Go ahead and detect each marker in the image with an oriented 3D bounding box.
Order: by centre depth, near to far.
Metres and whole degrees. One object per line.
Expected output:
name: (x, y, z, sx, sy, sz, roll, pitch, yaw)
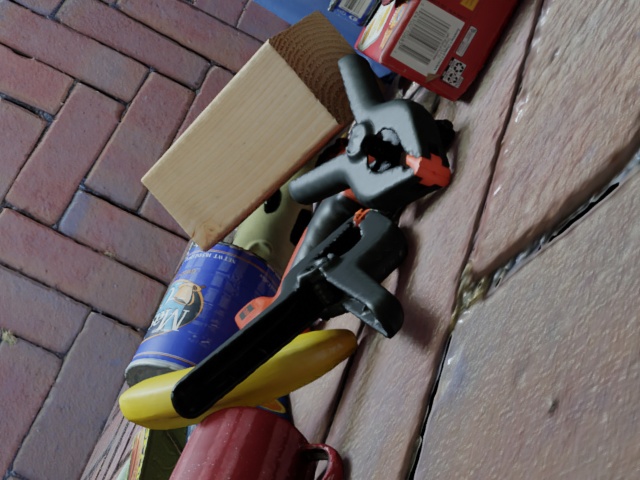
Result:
marker: (0.061, -0.042, 0.768, 0.121, 0.020, 0.020, -55, 12, 41)

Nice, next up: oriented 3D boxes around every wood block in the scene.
wood block: (-0.052, -0.091, 0.925, 0.206, 0.091, 0.090, -40, 2, 40)

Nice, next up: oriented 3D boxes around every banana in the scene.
banana: (-0.070, 0.097, 0.731, 0.198, 0.037, 0.069, -17, 16, 28)

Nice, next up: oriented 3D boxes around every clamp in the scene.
clamp: (-0.004, 0.037, 0.688, 0.165, 0.036, 0.209, -27, 14, 23)
clamp: (0.039, -0.076, 0.757, 0.172, 0.039, 0.120, 15, 92, 57)

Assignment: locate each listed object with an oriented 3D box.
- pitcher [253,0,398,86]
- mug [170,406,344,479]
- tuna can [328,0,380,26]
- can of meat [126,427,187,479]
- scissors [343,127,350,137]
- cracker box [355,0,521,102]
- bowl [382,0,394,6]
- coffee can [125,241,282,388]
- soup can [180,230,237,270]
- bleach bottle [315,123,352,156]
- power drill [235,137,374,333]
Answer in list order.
pitcher: (0.004, -0.268, 1.014, 0.145, 0.243, 0.149, -60, 3, 28)
mug: (-0.039, 0.148, 0.624, 0.117, 0.093, 0.081, -24, 22, 24)
tuna can: (0.041, -0.225, 0.905, 0.086, 0.033, 0.086, -61, 7, 13)
can of meat: (-0.138, 0.205, 0.947, 0.084, 0.057, 0.102, 134, 149, -58)
scissors: (-0.037, -0.082, 1.172, 0.202, 0.096, 0.016, -60, 35, 0)
cracker box: (0.102, -0.199, 0.821, 0.164, 0.072, 0.213, -61, 9, 10)
bowl: (0.067, -0.246, 0.744, 0.162, 0.055, 0.162, -57, 10, 15)
coffee can: (-0.103, 0.086, 0.982, 0.103, 0.102, 0.140, -50, 14, 56)
soup can: (-0.094, 0.026, 1.176, 0.068, 0.102, 0.068, -61, 10, 17)
bleach bottle: (0.007, -0.154, 1.084, 0.103, 0.068, 0.250, -12, 21, 25)
power drill: (-0.006, 0.001, 0.900, 0.187, 0.057, 0.184, -64, 9, 0)
